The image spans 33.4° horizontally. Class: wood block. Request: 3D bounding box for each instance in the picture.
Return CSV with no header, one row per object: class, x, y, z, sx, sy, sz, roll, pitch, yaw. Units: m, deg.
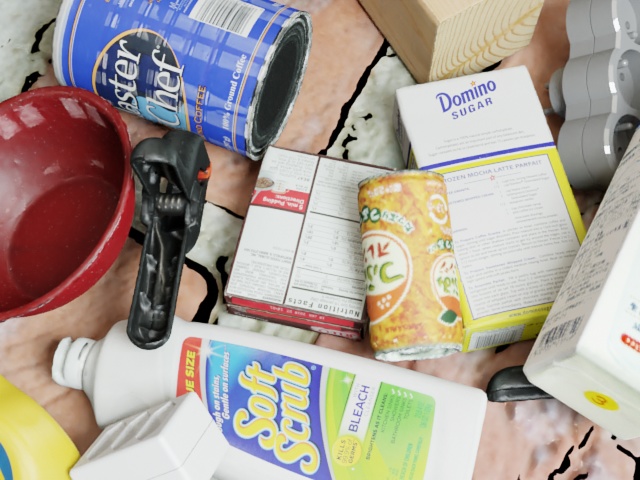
wood block,0.061,-0.218,0.752,0.090,0.090,0.206,-28,68,-12

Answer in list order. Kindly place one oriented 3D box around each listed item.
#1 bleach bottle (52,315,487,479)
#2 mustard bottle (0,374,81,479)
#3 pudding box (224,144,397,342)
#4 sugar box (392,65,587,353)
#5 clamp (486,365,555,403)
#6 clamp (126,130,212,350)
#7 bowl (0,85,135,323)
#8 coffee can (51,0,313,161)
bleach bottle,-0.036,0.106,0.617,0.251,0.068,0.102,12,69,9
mustard bottle,-0.186,0.121,0.595,0.192,0.096,0.058,39,31,15
pudding box,-0.005,0.001,0.678,0.090,0.039,0.113,12,68,4
sugar box,0.112,-0.023,0.685,0.093,0.048,0.176,-11,63,-5
clamp,0.215,0.080,0.640,0.165,0.036,0.209,39,73,18
clamp,-0.088,-0.028,0.634,0.039,0.120,0.171,9,29,-5
bowl,-0.173,-0.014,0.661,0.162,0.055,0.162,-11,60,20
coffee can,-0.088,-0.123,0.701,0.140,0.103,0.102,21,67,10
